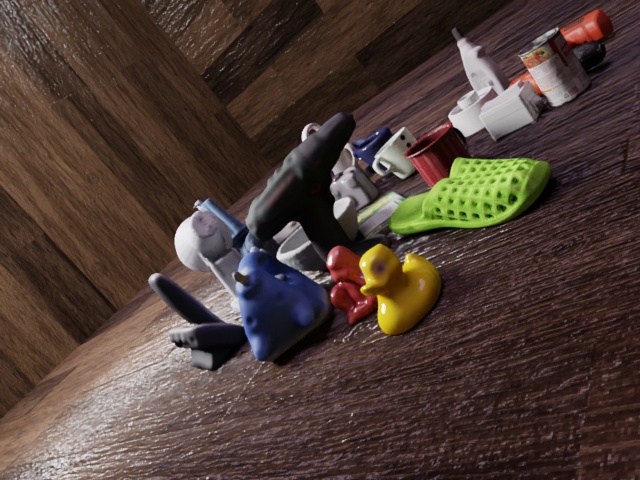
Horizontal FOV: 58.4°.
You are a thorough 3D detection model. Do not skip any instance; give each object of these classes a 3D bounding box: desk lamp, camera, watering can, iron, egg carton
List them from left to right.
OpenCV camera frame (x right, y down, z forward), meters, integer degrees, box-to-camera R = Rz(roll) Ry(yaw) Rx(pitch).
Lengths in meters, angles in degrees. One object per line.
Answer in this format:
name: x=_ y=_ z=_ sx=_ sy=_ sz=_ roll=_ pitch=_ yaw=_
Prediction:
desk lamp: x=-0.192 y=0.034 z=1.148 sx=0.118 sy=0.214 sz=0.202 roll=-43 pitch=13 yaw=-19
iron: x=-0.070 y=0.069 z=0.845 sx=0.118 sy=0.141 sz=0.258 roll=-37 pitch=13 yaw=6
egg carton: x=-0.063 y=-0.033 z=1.356 sx=0.150 sy=0.069 sz=0.107 roll=-39 pitch=13 yaw=-2
watering can: x=0.018 y=-0.202 z=1.436 sx=0.172 sy=0.194 sz=0.101 roll=-32 pitch=14 yaw=27
camera: x=0.051 y=-0.116 z=1.254 sx=0.143 sy=0.101 sz=0.137 roll=-31 pitch=15 yaw=31

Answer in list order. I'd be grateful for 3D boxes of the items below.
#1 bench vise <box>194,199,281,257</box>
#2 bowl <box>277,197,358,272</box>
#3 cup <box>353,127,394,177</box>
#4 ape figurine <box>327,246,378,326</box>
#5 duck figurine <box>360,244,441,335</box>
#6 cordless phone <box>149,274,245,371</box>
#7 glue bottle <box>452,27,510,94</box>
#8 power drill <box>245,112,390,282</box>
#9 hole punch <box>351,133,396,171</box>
bench vise: x=-0.183 y=-0.024 z=1.313 sx=0.207 sy=0.220 sz=0.122 roll=-28 pitch=16 yaw=39
bowl: x=0.009 y=0.004 z=1.008 sx=0.167 sy=0.075 sz=0.167 roll=-36 pitch=13 yaw=10
cup: x=0.132 y=-0.184 z=1.279 sx=0.117 sy=0.095 sz=0.092 roll=-23 pitch=20 yaw=51
ape figurine: x=0.041 y=0.048 z=0.717 sx=0.076 sy=0.092 sz=0.077 roll=-46 pitch=15 yaw=-30
duck figurine: x=0.082 y=0.042 z=0.637 sx=0.077 sy=0.086 sz=0.105 roll=-25 pitch=18 yaw=47
cordless phone: x=-0.228 y=0.128 z=0.983 sx=0.094 sy=0.185 sz=0.147 roll=-47 pitch=15 yaw=-32
glue bottle: x=0.331 y=-0.374 z=1.208 sx=0.037 sy=0.173 sz=0.078 roll=-43 pitch=13 yaw=-19
power drill: x=0.011 y=-0.050 z=0.880 sx=0.229 sy=0.208 sz=0.075 roll=-37 pitch=13 yaw=8
hole punch: x=0.144 y=-0.237 z=1.443 sx=0.101 sy=0.091 sz=0.108 roll=-42 pitch=13 yaw=-13
